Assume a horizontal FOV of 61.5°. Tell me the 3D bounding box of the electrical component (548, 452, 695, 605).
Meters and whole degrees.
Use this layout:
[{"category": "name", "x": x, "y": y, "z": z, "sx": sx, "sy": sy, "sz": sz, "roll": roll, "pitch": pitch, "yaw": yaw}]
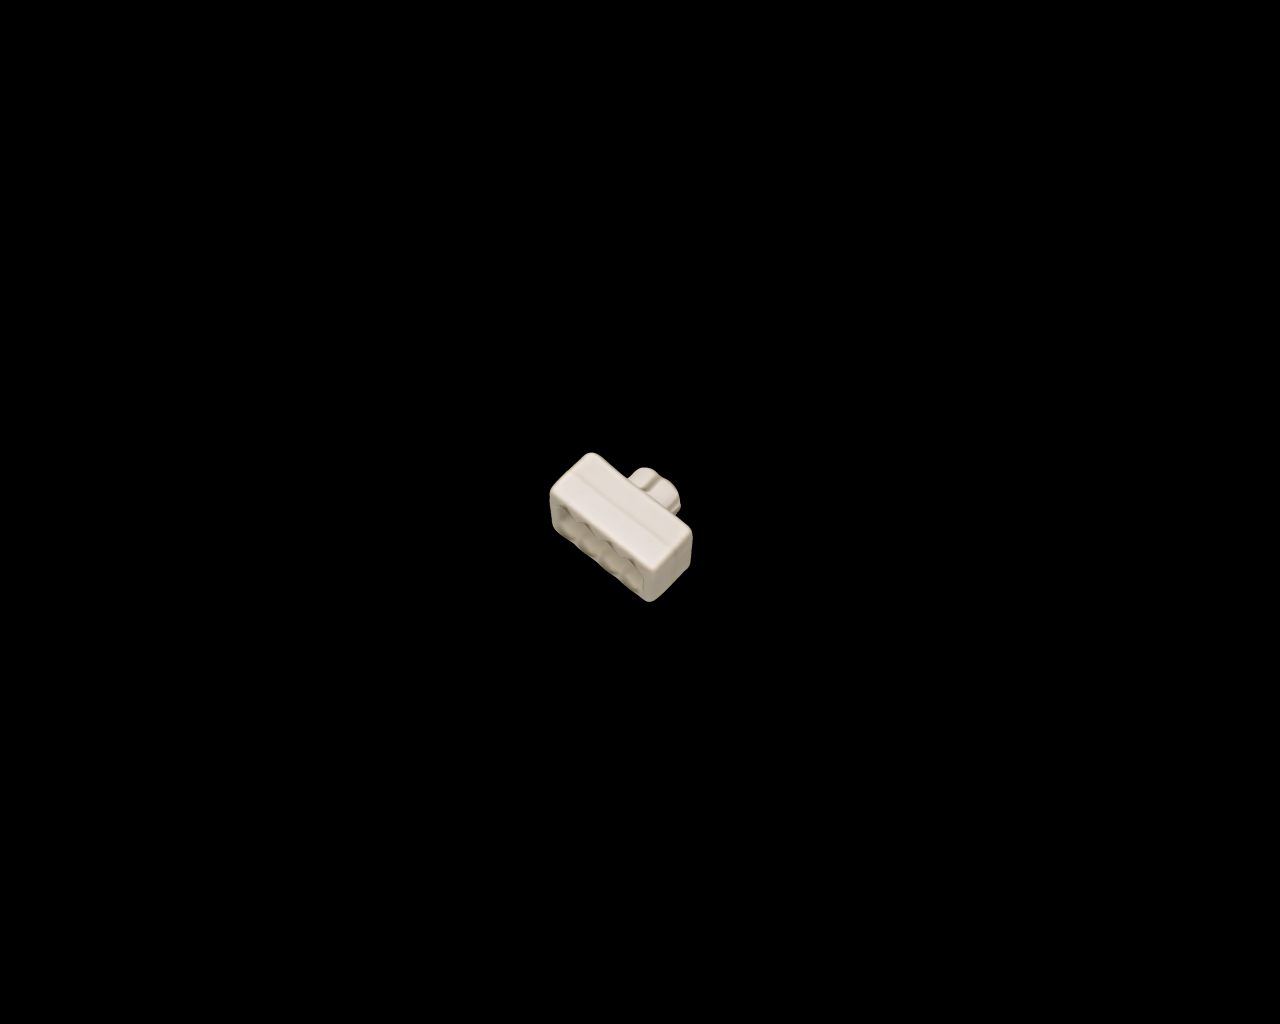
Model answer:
[{"category": "electrical component", "x": 0.001, "y": -0.003, "z": 0.650, "sx": 0.083, "sy": 0.076, "sz": 0.047, "roll": 38, "pitch": -21, "yaw": 18}]
